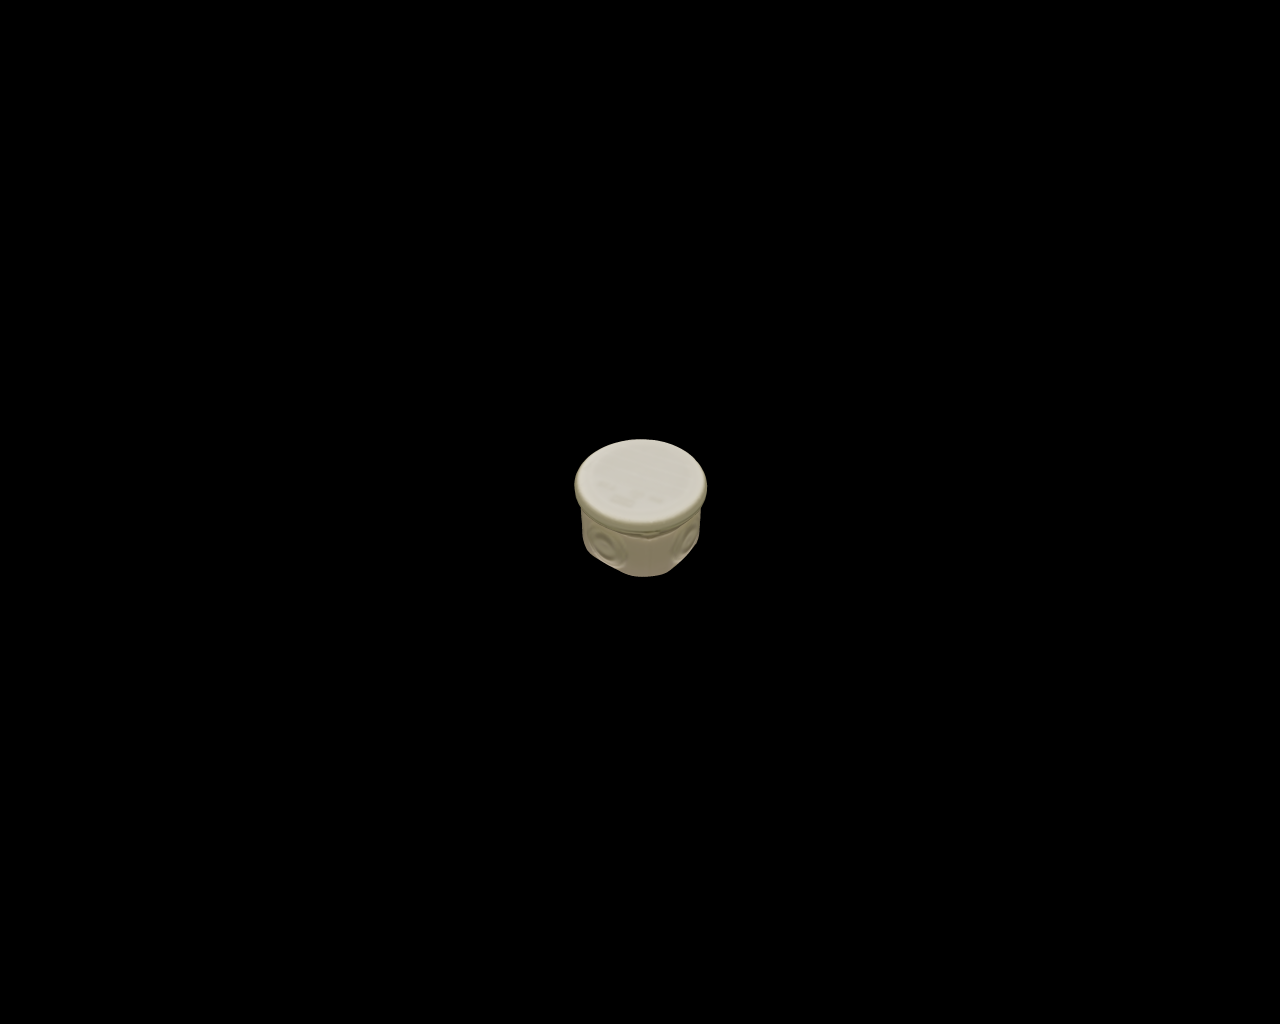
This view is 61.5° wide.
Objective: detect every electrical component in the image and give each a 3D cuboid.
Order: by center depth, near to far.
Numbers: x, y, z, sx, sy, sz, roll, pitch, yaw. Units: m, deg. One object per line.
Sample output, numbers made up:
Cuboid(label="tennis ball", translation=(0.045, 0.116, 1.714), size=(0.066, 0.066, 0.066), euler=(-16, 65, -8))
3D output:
Cuboid(label="electrical component", translation=(0.001, -0.003, 0.650), size=(0.080, 0.050, 0.080), euler=(0, 43, 0))
